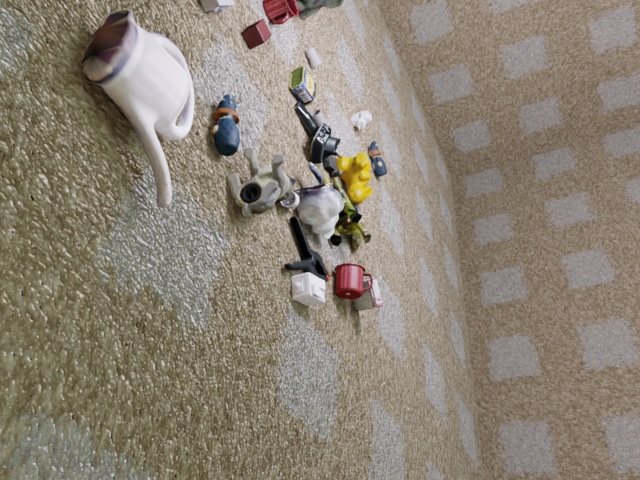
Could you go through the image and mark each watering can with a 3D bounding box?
[{"bbox_3d":[-0.301,-0.243,0.886,0.221,0.103,0.355,42,38,-49],"label":"watering can"}]

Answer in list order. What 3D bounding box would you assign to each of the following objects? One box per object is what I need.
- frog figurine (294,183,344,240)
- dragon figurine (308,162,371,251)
[{"bbox_3d":[0.004,-0.073,1.447,0.139,0.123,0.158,-20,104,-34],"label":"frog figurine"},{"bbox_3d":[0.056,-0.117,1.642,0.248,0.122,0.403,-98,164,-62],"label":"dragon figurine"}]
